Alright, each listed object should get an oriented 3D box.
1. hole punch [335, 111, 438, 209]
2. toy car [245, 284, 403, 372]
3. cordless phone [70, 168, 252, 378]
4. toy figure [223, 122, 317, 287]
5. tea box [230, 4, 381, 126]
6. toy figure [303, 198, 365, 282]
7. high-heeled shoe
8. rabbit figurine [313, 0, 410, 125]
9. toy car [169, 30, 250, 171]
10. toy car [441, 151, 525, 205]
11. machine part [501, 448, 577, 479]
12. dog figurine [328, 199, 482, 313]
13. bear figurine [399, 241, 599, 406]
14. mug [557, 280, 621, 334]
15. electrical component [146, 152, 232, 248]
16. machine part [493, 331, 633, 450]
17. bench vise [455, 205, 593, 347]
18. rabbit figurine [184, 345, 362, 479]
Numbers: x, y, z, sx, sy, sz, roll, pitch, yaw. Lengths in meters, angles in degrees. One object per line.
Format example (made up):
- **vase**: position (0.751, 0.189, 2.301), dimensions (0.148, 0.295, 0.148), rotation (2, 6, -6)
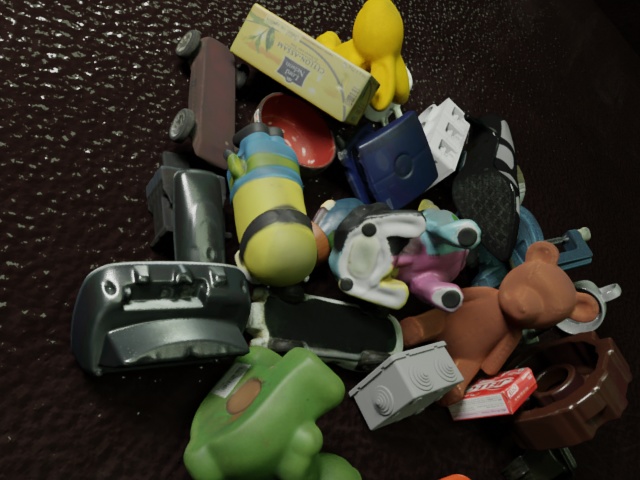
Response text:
- **hole punch**: position (0.093, -0.101, 0.726), dimensions (0.116, 0.092, 0.142), rotation (-53, 128, -44)
- **toy car**: position (0.008, 0.098, 0.580), dimensions (0.201, 0.056, 0.073), rotation (14, 62, -30)
- **cordless phone**: position (-0.134, 0.019, 0.466), dimensions (0.146, 0.089, 0.184), rotation (3, 74, -37)
- **toy figure**: position (-0.052, -0.038, 0.539), dimensions (0.082, 0.089, 0.180), rotation (-4, 66, -8)
- **tea box**: position (-0.015, -0.217, 0.679), dimensions (0.170, 0.068, 0.098), rotation (33, 14, 8)
- **toy figure**: position (0.000, -0.001, 0.634), dimensions (0.064, 0.058, 0.154), rotation (50, 49, 8)
- **high-heeled shoe**: position (0.255, -0.076, 0.774), dimensions (0.145, 0.086, 0.248), rotation (17, 62, -50)
- **rabbit figurine**: position (0.053, -0.248, 0.749), dimensions (0.162, 0.173, 0.122), rotation (53, 40, 6)
- **toy car**: position (-0.129, -0.161, 0.632), dimensions (0.089, 0.053, 0.202), rotation (27, 46, -41)
- **toy car**: position (0.278, -0.088, 0.881), dimensions (0.109, 0.103, 0.161), rotation (-11, 69, -41)
- **machine part**: position (0.290, 0.288, 0.701), dimensions (0.139, 0.039, 0.084), rotation (-4, 71, -42)
- **dog figurine**: position (0.109, 0.004, 0.655), dimensions (0.192, 0.108, 0.219), rotation (7, 12, 4)
- **bear figurine**: position (0.209, 0.096, 0.636), dimensions (0.132, 0.196, 0.120), rotation (-18, 75, -50)
- **mug**: position (0.449, 0.099, 0.904), dimensions (0.081, 0.109, 0.107), rotation (57, 30, 11)
- **electrical component**: position (-0.138, -0.047, 0.559), dimensions (0.075, 0.048, 0.119), rotation (11, 59, -35)
- **machine part**: position (0.302, 0.190, 0.681), dimensions (0.056, 0.179, 0.179), rotation (54, 44, -2)
- **bench vise**: position (0.308, 0.035, 0.784), dimensions (0.241, 0.128, 0.224), rotation (-12, 58, -18)
- **rabbit figurine**: position (-0.023, 0.196, 0.456), dimensions (0.170, 0.121, 0.159), rotation (54, 46, -20)
